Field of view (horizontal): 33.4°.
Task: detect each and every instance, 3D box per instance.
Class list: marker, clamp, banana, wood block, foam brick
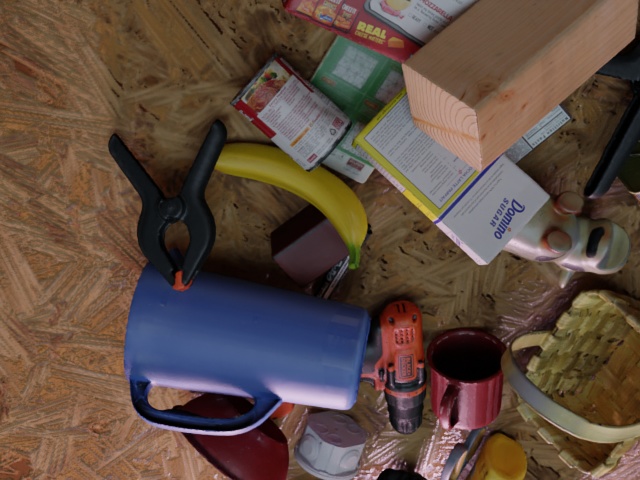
[{"bbox_3d":[0.022,0.030,1.169,0.020,0.020,0.121,23,116,-18],"label":"marker"},{"bbox_3d":[-0.136,-0.038,1.058,0.120,0.039,0.171,-16,86,12],"label":"clamp"},{"bbox_3d":[0.323,-0.144,1.059,0.210,0.036,0.164,-21,107,-7],"label":"clamp"},{"bbox_3d":[-0.023,-0.053,1.076,0.198,0.069,0.037,35,148,11],"label":"banana"},{"bbox_3d":[0.183,-0.171,0.962,0.206,0.091,0.090,-41,148,-14],"label":"wood block"},{"bbox_3d":[-0.007,0.001,1.130,0.078,0.053,0.051,-35,117,16],"label":"foam brick"}]

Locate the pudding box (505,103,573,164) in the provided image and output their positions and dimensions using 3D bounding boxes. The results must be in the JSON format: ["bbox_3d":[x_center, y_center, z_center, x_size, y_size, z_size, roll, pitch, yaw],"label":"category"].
[{"bbox_3d":[0.185,-0.136,1.075,0.090,0.039,0.113,-41,118,14],"label":"pudding box"}]

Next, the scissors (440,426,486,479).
[{"bbox_3d":[0.170,0.293,1.330,0.016,0.096,0.202,32,152,20],"label":"scissors"}]

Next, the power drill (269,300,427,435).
[{"bbox_3d":[0.030,0.157,1.225,0.187,0.057,0.184,-7,121,-3],"label":"power drill"}]

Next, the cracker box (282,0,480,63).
[{"bbox_3d":[0.081,-0.276,0.956,0.164,0.072,0.214,21,111,-16],"label":"cracker box"}]

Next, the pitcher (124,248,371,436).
[{"bbox_3d":[-0.076,0.114,1.106,0.243,0.145,0.149,10,115,5],"label":"pitcher"}]

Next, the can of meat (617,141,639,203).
[{"bbox_3d":[0.349,-0.058,1.100,0.057,0.102,0.084,-37,119,14],"label":"can of meat"}]

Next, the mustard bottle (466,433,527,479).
[{"bbox_3d":[0.187,0.335,1.317,0.058,0.096,0.192,26,117,3],"label":"mustard bottle"}]

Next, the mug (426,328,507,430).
[{"bbox_3d":[0.163,0.168,1.211,0.093,0.117,0.081,13,129,21],"label":"mug"}]

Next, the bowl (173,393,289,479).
[{"bbox_3d":[-0.088,0.220,1.200,0.162,0.162,0.055,38,93,-23],"label":"bowl"}]

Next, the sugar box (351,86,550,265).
[{"bbox_3d":[0.125,-0.067,1.033,0.176,0.048,0.093,44,86,-1],"label":"sugar box"}]

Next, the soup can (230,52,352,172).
[{"bbox_3d":[-0.027,-0.123,1.034,0.102,0.068,0.069,41,110,-10],"label":"soup can"}]
